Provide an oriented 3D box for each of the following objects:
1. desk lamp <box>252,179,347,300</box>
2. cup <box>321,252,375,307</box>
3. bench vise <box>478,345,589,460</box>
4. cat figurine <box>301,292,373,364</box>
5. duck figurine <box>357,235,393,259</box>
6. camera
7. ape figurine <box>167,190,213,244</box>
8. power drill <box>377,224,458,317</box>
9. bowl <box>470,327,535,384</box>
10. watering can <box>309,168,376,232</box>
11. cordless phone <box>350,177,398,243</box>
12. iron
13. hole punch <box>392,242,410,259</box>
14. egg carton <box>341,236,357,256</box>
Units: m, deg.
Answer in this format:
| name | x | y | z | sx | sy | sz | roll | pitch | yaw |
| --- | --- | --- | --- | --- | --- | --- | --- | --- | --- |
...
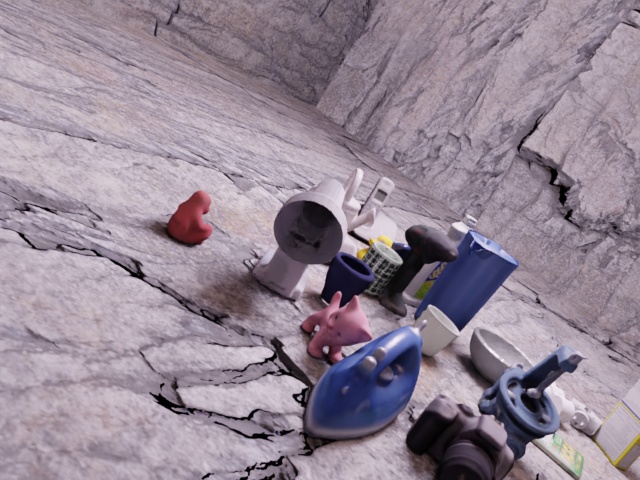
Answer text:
| name | x | y | z | sx | sy | sz | roll | pitch | yaw |
| --- | --- | --- | --- | --- | --- | --- | --- | --- | --- |
| desk lamp | -0.030 | -0.005 | 1.016 | 0.118 | 0.213 | 0.203 | 32 | 17 | -4 |
| cup | 0.051 | 0.083 | 1.121 | 0.091 | 0.095 | 0.118 | 39 | 18 | 19 |
| bench vise | 0.365 | 0.251 | 1.011 | 0.122 | 0.219 | 0.207 | 28 | 18 | -15 |
| cat figurine | 0.033 | 0.133 | 0.915 | 0.067 | 0.117 | 0.127 | 25 | 19 | -24 |
| duck figurine | 0.154 | 0.030 | 1.469 | 0.105 | 0.086 | 0.077 | 22 | 20 | -32 |
| camera | 0.200 | 0.294 | 0.800 | 0.143 | 0.100 | 0.137 | 38 | 17 | 15 |
| ape figurine | -0.218 | -0.044 | 0.991 | 0.076 | 0.092 | 0.077 | 10 | 28 | -52 |
| power drill | 0.214 | 0.061 | 1.282 | 0.076 | 0.208 | 0.229 | 28 | 18 | -15 |
| bowl | 0.387 | 0.269 | 1.251 | 0.168 | 0.074 | 0.167 | 30 | 17 | -10 |
| watering can | 0.059 | -0.091 | 1.446 | 0.173 | 0.194 | 0.100 | 23 | 19 | -29 |
| cordless phone | 0.178 | -0.076 | 1.632 | 0.148 | 0.185 | 0.094 | 27 | 18 | -20 |
| iron | 0.079 | 0.186 | 0.811 | 0.118 | 0.141 | 0.259 | 39 | 18 | 19 |
| hole punch | 0.213 | 0.033 | 1.558 | 0.109 | 0.091 | 0.100 | 17 | 24 | -43 |
| egg carton | 0.012 | 0.005 | 1.311 | 0.151 | 0.069 | 0.107 | 20 | 22 | -38 |
